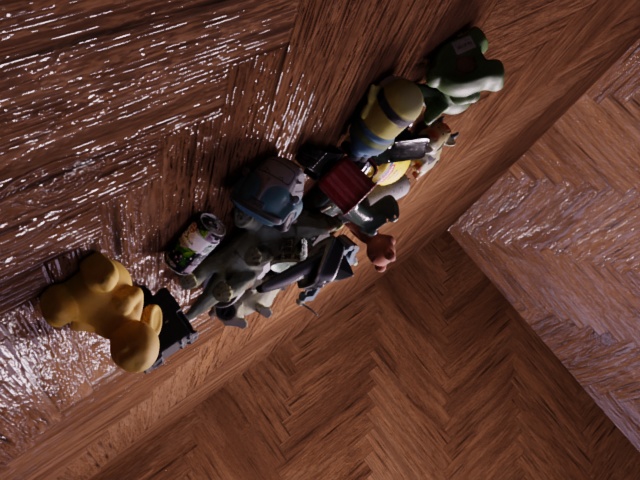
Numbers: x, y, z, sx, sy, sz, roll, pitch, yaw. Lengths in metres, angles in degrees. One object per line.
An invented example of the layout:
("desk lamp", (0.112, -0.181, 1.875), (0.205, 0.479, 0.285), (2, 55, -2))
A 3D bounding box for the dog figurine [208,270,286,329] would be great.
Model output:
("dog figurine", (-0.182, 0.138, 1.360), (0.172, 0.121, 0.190), (-6, -172, 6))

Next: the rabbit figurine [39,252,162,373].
("rabbit figurine", (-0.298, 0.124, 0.787), (0.122, 0.173, 0.162), (-40, 164, -9))

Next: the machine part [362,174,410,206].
("machine part", (0.152, -0.121, 1.379), (0.243, 0.079, 0.079), (-27, 163, -38))

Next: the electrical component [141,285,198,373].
("electrical component", (-0.299, 0.150, 0.954), (0.115, 0.134, 0.058), (-35, 167, -27))

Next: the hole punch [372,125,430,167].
("hole punch", (0.152, -0.213, 1.086), (0.116, 0.092, 0.142), (-11, 169, 0))

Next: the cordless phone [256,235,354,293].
("cordless phone", (-0.043, 0.067, 1.030), (0.184, 0.088, 0.146), (-23, 179, -21))

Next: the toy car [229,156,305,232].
("toy car", (-0.068, -0.082, 0.871), (0.103, 0.109, 0.161), (-60, 171, 13))

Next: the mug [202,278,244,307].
("mug", (-0.212, 0.111, 1.190), (0.109, 0.081, 0.107), (-44, 174, 8))

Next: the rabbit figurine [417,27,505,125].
("rabbit figurine", (0.253, -0.279, 1.008), (0.159, 0.121, 0.170), (-31, 164, 0))

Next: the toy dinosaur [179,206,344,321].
("toy dinosaur", (-0.140, 0.033, 1.054), (0.405, 0.131, 0.192), (-37, 169, 26))

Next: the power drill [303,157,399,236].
("power drill", (0.082, -0.086, 1.168), (0.232, 0.086, 0.207), (-37, 147, 31))

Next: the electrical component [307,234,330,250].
("electrical component", (-0.003, -0.004, 1.235), (0.063, 0.021, 0.093), (-54, 144, -22))

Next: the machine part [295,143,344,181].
("machine part", (-0.001, -0.143, 0.973), (0.084, 0.039, 0.139), (-35, 171, 11))

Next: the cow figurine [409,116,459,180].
("cow figurine", (0.268, -0.225, 1.320), (0.127, 0.085, 0.195), (-40, 170, 2))

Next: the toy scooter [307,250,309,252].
("toy scooter", (-0.037, -0.005, 1.276), (0.135, 0.075, 0.184), (-45, 167, 17))

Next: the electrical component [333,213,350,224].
("electrical component", (0.044, -0.060, 1.382), (0.078, 0.045, 0.102), (-11, -174, 43))

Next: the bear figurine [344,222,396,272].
("bear figurine", (0.155, -0.023, 1.463), (0.132, 0.196, 0.120), (-33, 163, -27))

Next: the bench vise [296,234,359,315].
("bench vise", (0.007, 0.093, 1.587), (0.223, 0.129, 0.240), (0, 123, -58))

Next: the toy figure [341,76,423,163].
("toy figure", (0.110, -0.206, 0.944), (0.082, 0.089, 0.180), (-33, 165, -47))
